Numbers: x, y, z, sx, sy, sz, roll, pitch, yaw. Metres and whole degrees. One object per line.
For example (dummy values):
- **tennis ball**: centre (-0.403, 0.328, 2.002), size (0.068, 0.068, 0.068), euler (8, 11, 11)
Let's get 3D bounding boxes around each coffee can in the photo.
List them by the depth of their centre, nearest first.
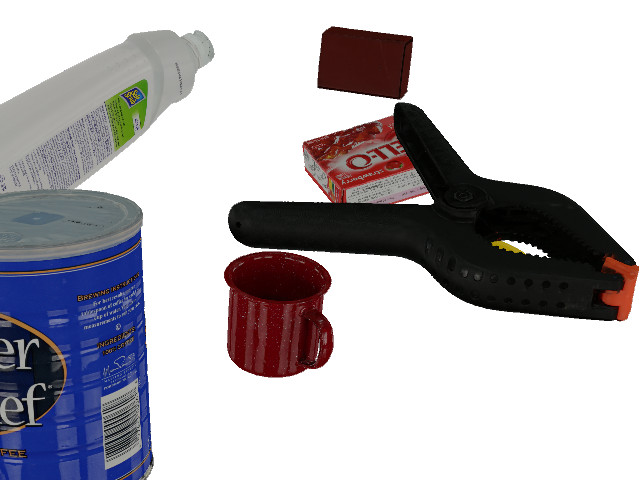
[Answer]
- **coffee can**: centre (-0.139, 0.054, 0.543), size (0.103, 0.140, 0.103), euler (0, 17, 0)

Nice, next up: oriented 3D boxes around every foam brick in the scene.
- **foam brick**: centre (0.040, -0.161, 0.963), size (0.078, 0.051, 0.053), euler (10, 19, 10)

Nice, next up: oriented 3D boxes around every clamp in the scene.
- **clamp**: centre (0.065, -0.007, 0.574), size (0.164, 0.036, 0.210), euler (-30, 45, -33)

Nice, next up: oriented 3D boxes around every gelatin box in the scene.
- **gelatin box**: centre (0.041, -0.057, 0.789), size (0.089, 0.030, 0.073), euler (-18, 39, -16)

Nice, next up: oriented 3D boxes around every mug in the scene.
- **mug**: centre (-0.031, 0.071, 0.931), size (0.093, 0.081, 0.117), euler (-21, 37, -41)

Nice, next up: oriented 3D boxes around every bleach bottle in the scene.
- **bleach bottle**: centre (-0.191, -0.097, 0.874), size (0.250, 0.068, 0.103), euler (-37, -26, -26)

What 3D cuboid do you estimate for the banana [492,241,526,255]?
- **banana**: centre (0.150, 0.020, 1.044), size (0.198, 0.037, 0.069), euler (14, 41, 36)
